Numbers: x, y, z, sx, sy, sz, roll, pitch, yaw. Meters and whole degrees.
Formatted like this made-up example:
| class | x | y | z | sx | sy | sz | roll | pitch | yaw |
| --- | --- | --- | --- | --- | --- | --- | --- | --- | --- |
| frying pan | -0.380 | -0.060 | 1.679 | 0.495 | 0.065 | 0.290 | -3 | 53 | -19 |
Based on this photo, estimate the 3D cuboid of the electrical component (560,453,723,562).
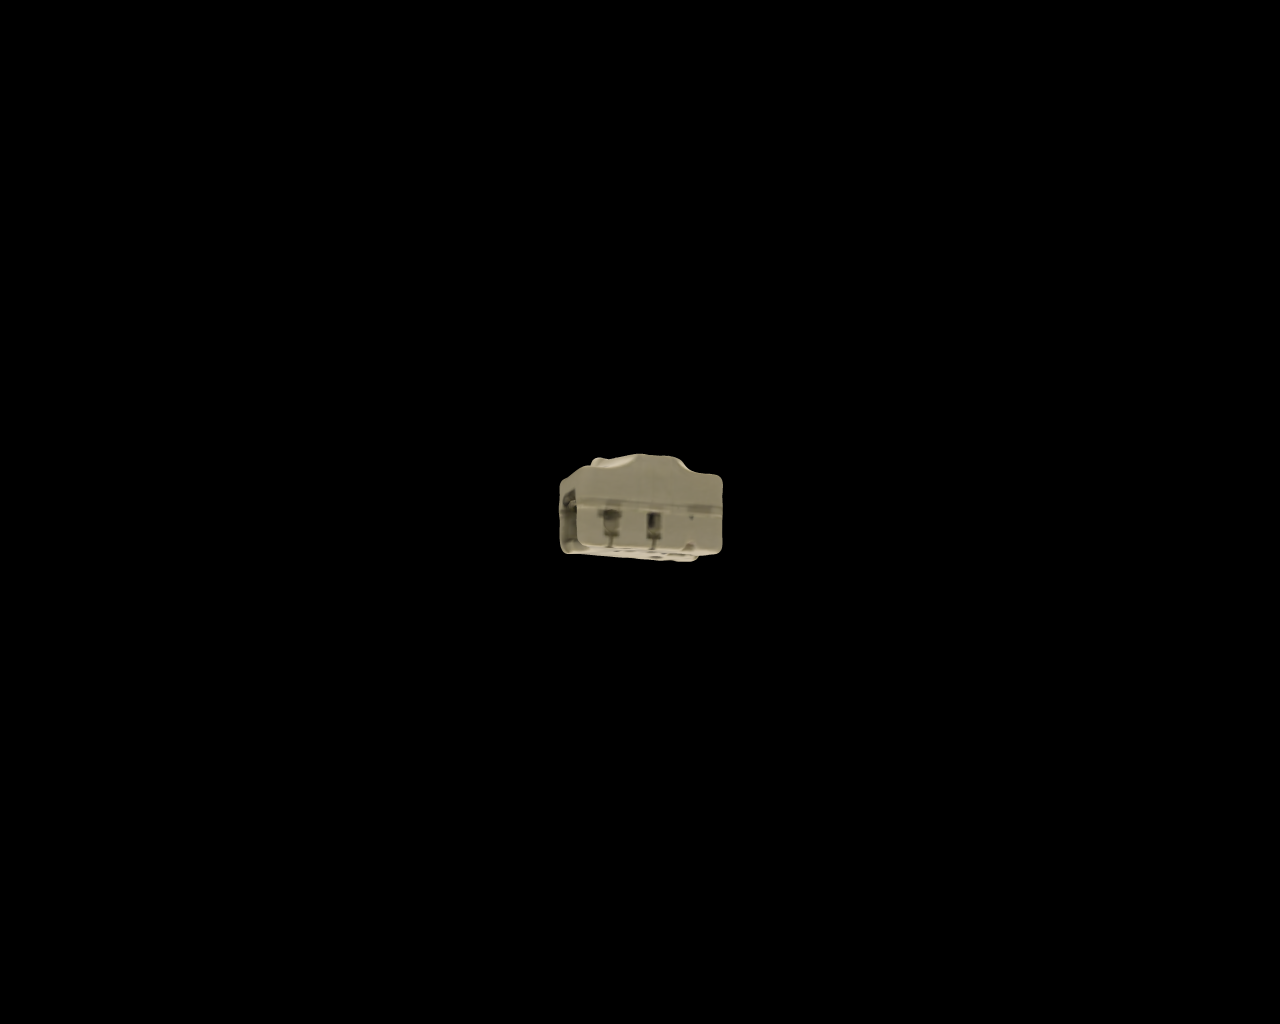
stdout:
| class | x | y | z | sx | sy | sz | roll | pitch | yaw |
| --- | --- | --- | --- | --- | --- | --- | --- | --- | --- |
| electrical component | 0.001 | -0.003 | 0.650 | 0.089 | 0.055 | 0.050 | 4 | -11 | -20 |
